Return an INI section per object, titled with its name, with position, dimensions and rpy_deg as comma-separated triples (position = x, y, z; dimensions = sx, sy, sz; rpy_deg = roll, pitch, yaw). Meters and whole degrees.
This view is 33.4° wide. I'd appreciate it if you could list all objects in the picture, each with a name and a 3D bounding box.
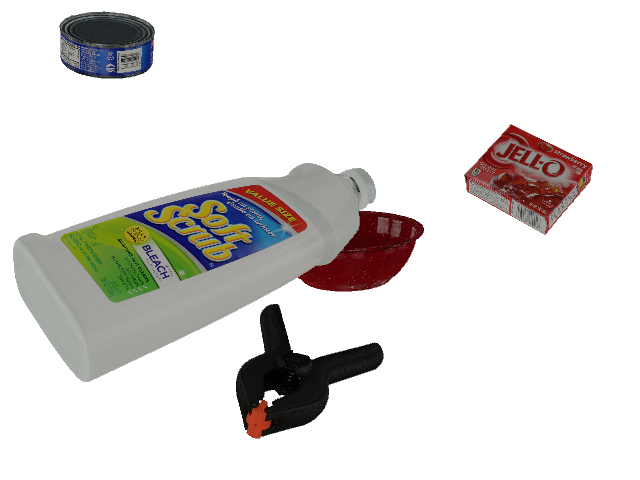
[bowl]
position = 0.027, 0.013, 1.098
dimensions = 0.162, 0.055, 0.162
rpy_deg = -2, 15, 0
[bleach bottle]
position = -0.072, 0.000, 0.728
dimensions = 0.250, 0.103, 0.068
rpy_deg = -25, -31, -29
[tuna can]
position = -0.196, -0.180, 0.981
dimensions = 0.086, 0.034, 0.086
rpy_deg = 6, 31, -3
[clamp]
position = -0.031, 0.110, 0.930
dimensions = 0.120, 0.039, 0.171
rpy_deg = 19, 26, 23
[gelatin box]
position = 0.186, -0.057, 0.960
dimensions = 0.089, 0.073, 0.030
rpy_deg = 32, -25, 27
